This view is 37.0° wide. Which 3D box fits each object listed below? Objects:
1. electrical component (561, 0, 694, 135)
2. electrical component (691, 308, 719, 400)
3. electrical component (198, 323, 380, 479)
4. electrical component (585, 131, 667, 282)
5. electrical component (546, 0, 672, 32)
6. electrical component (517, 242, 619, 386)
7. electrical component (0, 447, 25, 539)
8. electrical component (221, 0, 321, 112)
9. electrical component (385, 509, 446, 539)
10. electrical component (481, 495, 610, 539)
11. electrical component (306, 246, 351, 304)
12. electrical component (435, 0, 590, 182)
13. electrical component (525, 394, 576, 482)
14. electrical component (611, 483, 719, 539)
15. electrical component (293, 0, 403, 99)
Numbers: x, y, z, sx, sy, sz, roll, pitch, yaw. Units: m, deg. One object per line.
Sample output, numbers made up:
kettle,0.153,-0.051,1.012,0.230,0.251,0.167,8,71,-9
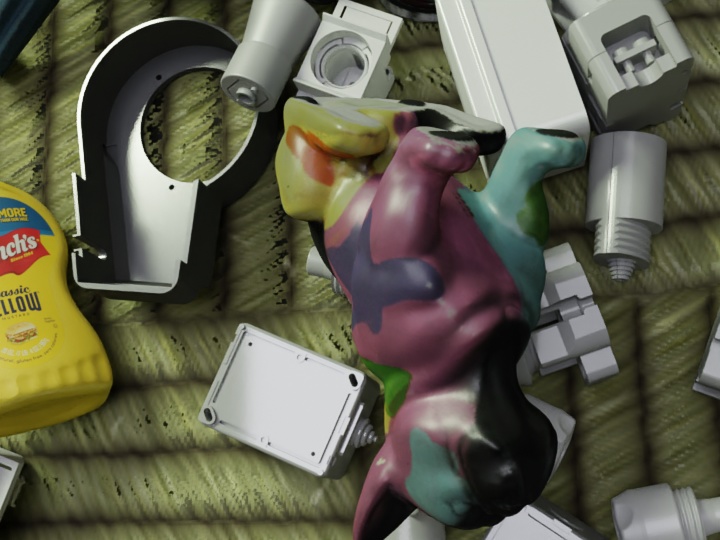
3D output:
electrical component,0.149,-0.116,0.608,0.050,0.089,0.055,-25,74,5
electrical component,0.223,0.031,0.581,0.056,0.050,0.089,20,82,15
electrical component,-0.032,0.079,0.617,0.096,0.061,0.061,21,82,15
electrical component,0.151,-0.034,0.614,0.043,0.043,0.081,4,78,12
electrical component,0.155,-0.182,0.642,0.089,0.050,0.055,-33,74,3
electrical component,0.103,0.031,0.603,0.057,0.058,0.078,-20,75,4
electrical component,-0.252,0.160,0.642,0.079,0.063,0.121,18,82,15
electrical component,-0.055,-0.126,0.634,0.044,0.044,0.065,17,67,15
electrical component,0.027,0.151,0.598,0.048,0.048,0.062,-5,83,10
electrical component,0.087,0.172,0.576,0.062,0.061,0.096,32,93,16
electrical component,0.000,0.000,0.637,0.062,0.043,0.043,11,80,14
electrical component,0.087,-0.110,0.626,0.057,0.078,0.113,-17,75,4
electrical component,0.085,0.089,0.600,0.062,0.043,0.043,25,84,17
electrical component,0.168,0.135,0.573,0.062,0.043,0.043,-13,75,7
electrical component,-0.007,-0.117,0.654,0.042,0.064,0.081,23,83,12
